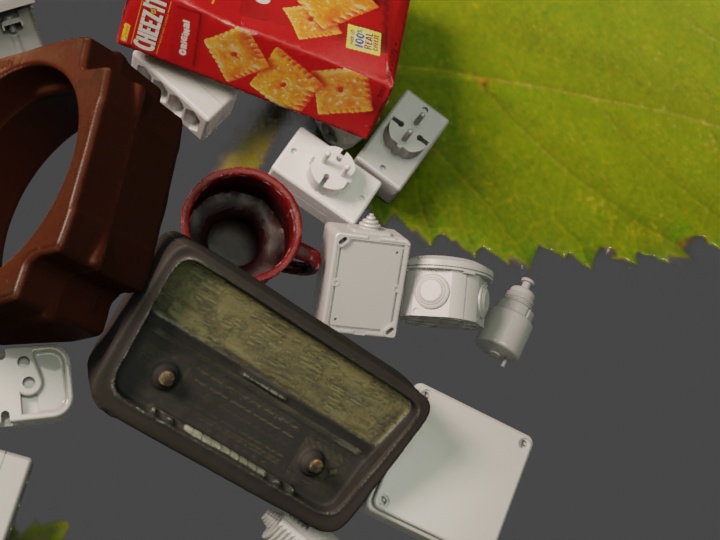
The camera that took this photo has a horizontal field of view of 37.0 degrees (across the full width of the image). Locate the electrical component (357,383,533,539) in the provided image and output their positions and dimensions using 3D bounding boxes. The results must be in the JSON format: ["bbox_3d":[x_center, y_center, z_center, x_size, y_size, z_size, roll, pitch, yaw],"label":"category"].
[{"bbox_3d":[0.067,0.163,0.861,0.109,0.056,0.108,27,71,-7],"label":"electrical component"}]

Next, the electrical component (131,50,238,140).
[{"bbox_3d":[-0.135,-0.167,0.897,0.083,0.047,0.075,42,70,-1],"label":"electrical component"}]

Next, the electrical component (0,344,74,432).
[{"bbox_3d":[-0.261,0.089,0.791,0.095,0.059,0.053,-5,77,-16],"label":"electrical component"}]

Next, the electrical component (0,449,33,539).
[{"bbox_3d":[-0.283,0.159,0.773,0.077,0.047,0.065,18,72,-11],"label":"electrical component"}]

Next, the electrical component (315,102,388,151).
[{"bbox_3d":[-0.004,-0.134,0.926,0.062,0.043,0.043,-37,88,-21],"label":"electrical component"}]

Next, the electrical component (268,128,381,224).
[{"bbox_3d":[-0.026,-0.078,0.888,0.083,0.076,0.047,35,70,-4],"label":"electrical component"}]

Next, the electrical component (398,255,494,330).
[{"bbox_3d":[0.068,0.019,0.888,0.080,0.080,0.051,9,79,-13],"label":"electrical component"}]

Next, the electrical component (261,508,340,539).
[{"bbox_3d":[-0.042,0.213,0.826,0.081,0.043,0.043,41,70,-2],"label":"electrical component"}]

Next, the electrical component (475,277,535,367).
[{"bbox_3d":[0.129,0.042,0.918,0.040,0.040,0.078,30,70,-6],"label":"electrical component"}]

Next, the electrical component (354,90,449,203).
[{"bbox_3d":[0.038,-0.111,0.914,0.047,0.076,0.083,37,70,-4],"label":"electrical component"}]

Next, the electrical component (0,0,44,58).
[{"bbox_3d":[-0.316,-0.182,0.841,0.121,0.079,0.063,-22,112,-19],"label":"electrical component"}]

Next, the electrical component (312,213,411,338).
[{"bbox_3d":[0.000,0.000,0.869,0.062,0.061,0.096,6,101,-14],"label":"electrical component"}]
